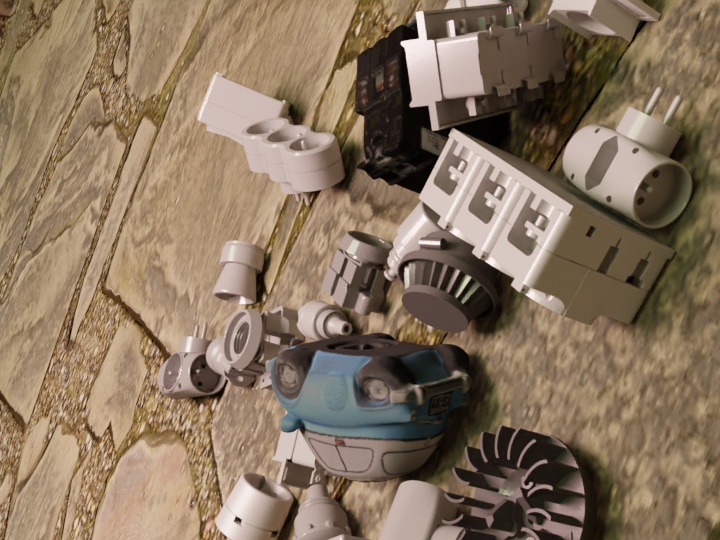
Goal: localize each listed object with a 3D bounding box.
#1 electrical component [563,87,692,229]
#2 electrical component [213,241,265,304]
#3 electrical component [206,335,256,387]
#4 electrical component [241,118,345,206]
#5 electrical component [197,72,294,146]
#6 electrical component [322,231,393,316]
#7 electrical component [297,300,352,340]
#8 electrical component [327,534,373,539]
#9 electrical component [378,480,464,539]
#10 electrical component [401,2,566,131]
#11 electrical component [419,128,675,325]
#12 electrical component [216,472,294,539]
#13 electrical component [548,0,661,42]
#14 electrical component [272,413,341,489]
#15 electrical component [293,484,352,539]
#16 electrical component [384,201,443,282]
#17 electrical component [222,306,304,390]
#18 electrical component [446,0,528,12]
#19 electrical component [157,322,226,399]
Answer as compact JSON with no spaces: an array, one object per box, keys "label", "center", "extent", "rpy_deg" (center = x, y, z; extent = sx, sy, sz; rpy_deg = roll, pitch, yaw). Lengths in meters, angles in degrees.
[{"label":"electrical component","center":[0.174,-0.075,0.670],"extent":[0.079,0.043,0.077],"rpy_deg":[-63,32,13]},{"label":"electrical component","center":[-0.122,0.003,1.093],"extent":[0.045,0.045,0.055],"rpy_deg":[-13,63,55]},{"label":"electrical component","center":[-0.124,0.090,1.055],"extent":[0.046,0.040,0.040],"rpy_deg":[32,101,52]},{"label":"electrical component","center":[-0.063,-0.098,1.048],"extent":[0.138,0.052,0.073],"rpy_deg":[27,136,52]},{"label":"electrical component","center":[-0.117,-0.161,1.133],"extent":[0.061,0.096,0.061],"rpy_deg":[-83,16,-83]},{"label":"electrical component","center":[0.000,0.000,0.903],"extent":[0.066,0.048,0.055],"rpy_deg":[42,117,57]},{"label":"electrical component","center":[-0.028,0.046,0.931],"extent":[0.061,0.035,0.035],"rpy_deg":[12,84,56]},{"label":"electrical component","center":[0.006,0.232,0.765],"extent":[0.076,0.047,0.083],"rpy_deg":[-33,47,45]},{"label":"electrical component","center":[0.050,0.187,0.716],"extent":[0.079,0.043,0.077],"rpy_deg":[3,50,29]},{"label":"electrical component","center":[0.092,-0.147,0.755],"extent":[0.063,0.121,0.078],"rpy_deg":[0,104,38]},{"label":"electrical component","center":[0.113,-0.027,0.695],"extent":[0.061,0.089,0.150],"rpy_deg":[-63,32,13]},{"label":"electrical component","center":[-0.089,0.206,0.922],"extent":[0.047,0.055,0.055],"rpy_deg":[-64,32,5]},{"label":"electrical component","center":[0.171,-0.196,0.744],"extent":[0.081,0.042,0.063],"rpy_deg":[25,91,58]},{"label":"electrical component","center":[-0.034,0.141,0.883],"extent":[0.064,0.042,0.081],"rpy_deg":[-1,74,54]},{"label":"electrical component","center":[-0.031,0.198,0.845],"extent":[0.048,0.048,0.062],"rpy_deg":[-52,29,29]},{"label":"electrical component","center":[0.046,-0.021,0.845],"extent":[0.078,0.040,0.040],"rpy_deg":[-50,37,31]},{"label":"electrical component","center":[-0.090,0.068,0.995],"extent":[0.058,0.057,0.078],"rpy_deg":[-28,51,48]},{"label":"electrical component","center":[0.100,-0.210,0.860],"extent":[0.055,0.045,0.045],"rpy_deg":[-32,48,47]},{"label":"electrical component","center":[-0.173,0.094,1.124],"extent":[0.077,0.044,0.079],"rpy_deg":[-16,61,54]}]
